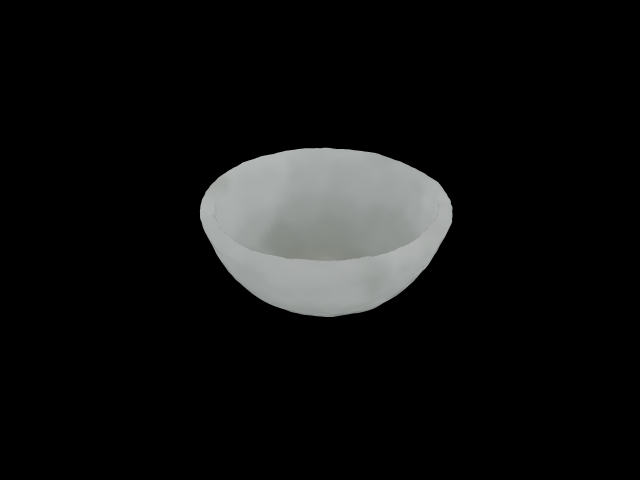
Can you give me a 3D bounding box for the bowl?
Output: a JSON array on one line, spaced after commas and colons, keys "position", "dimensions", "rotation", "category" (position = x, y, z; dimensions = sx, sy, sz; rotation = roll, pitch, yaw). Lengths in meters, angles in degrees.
[{"position": [0.004, 0.001, 0.400], "dimensions": [0.167, 0.075, 0.167], "rotation": [0, 33, 0], "category": "bowl"}]
